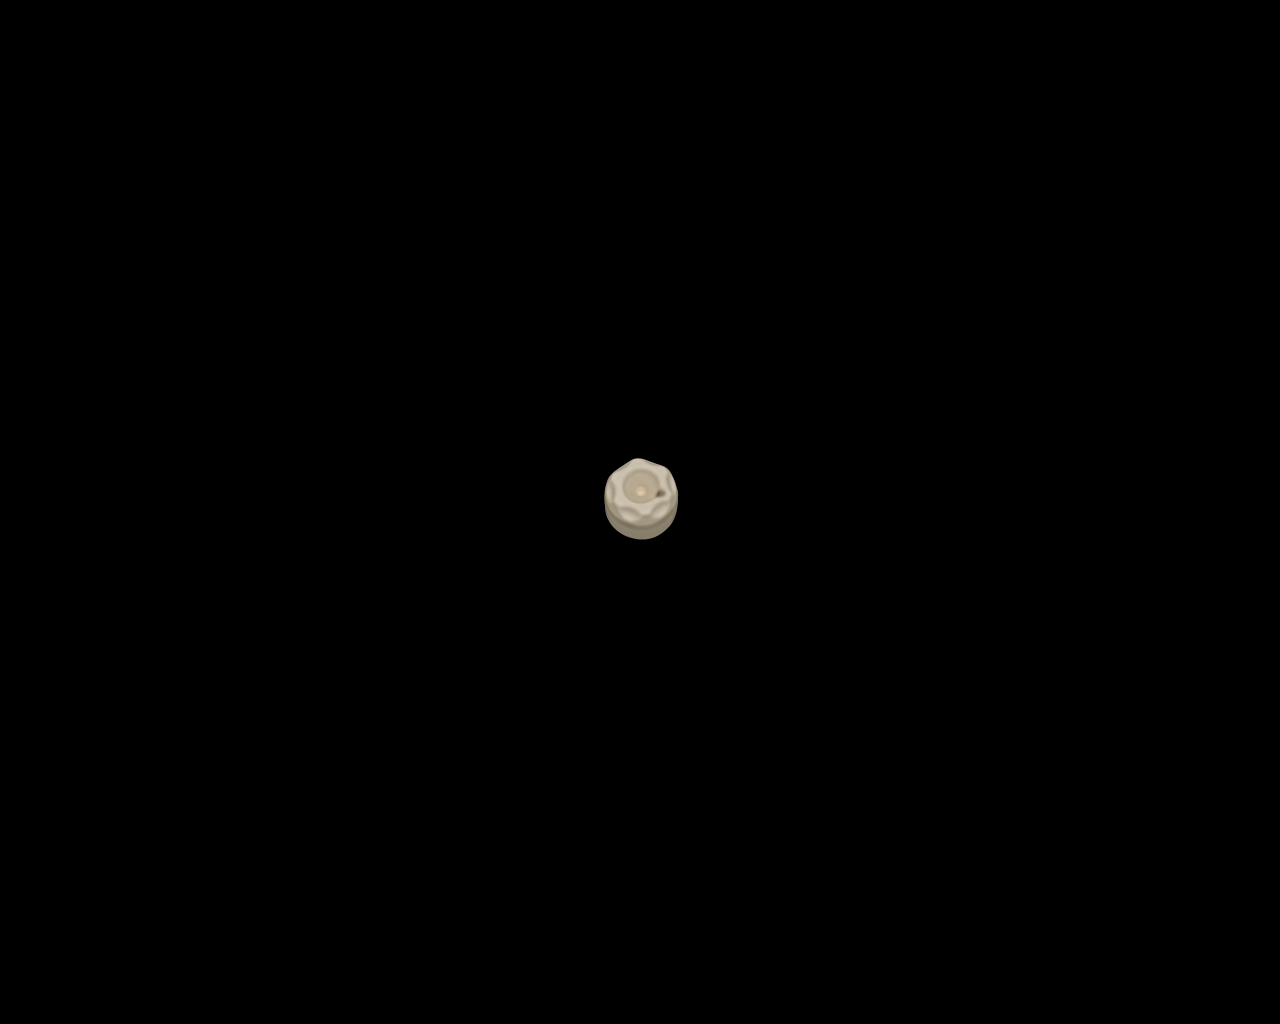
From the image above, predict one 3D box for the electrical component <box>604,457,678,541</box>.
[{"bbox_3d":[0.001,-0.003,0.650,0.043,0.043,0.062,0,-25,0],"label":"electrical component"}]
